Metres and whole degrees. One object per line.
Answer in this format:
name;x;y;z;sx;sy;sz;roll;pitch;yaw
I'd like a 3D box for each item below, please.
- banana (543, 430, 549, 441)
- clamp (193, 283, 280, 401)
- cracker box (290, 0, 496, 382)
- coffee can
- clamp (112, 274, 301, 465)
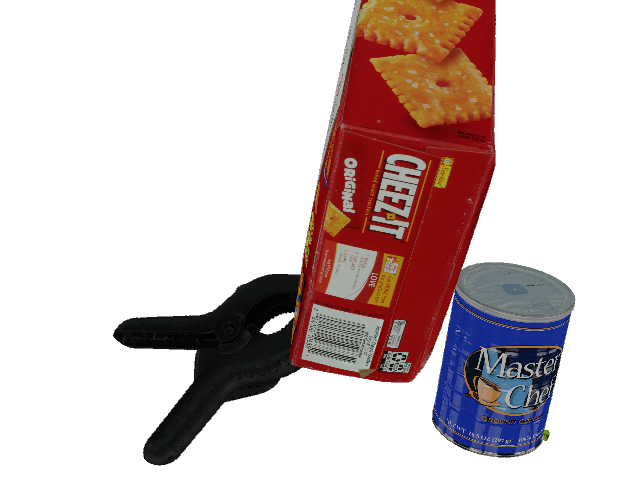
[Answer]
banana;0.205;0.185;1.274;0.069;0.037;0.198;9;23;-15
clamp;-0.058;0.117;1.126;0.165;0.036;0.209;15;29;19
cracker box;0.041;-0.061;0.542;0.072;0.213;0.164;11;-43;0
coffee can;0.159;0.104;0.941;0.103;0.140;0.103;6;24;-3
clamp;-0.060;0.080;0.725;0.171;0.120;0.039;-22;-35;10
